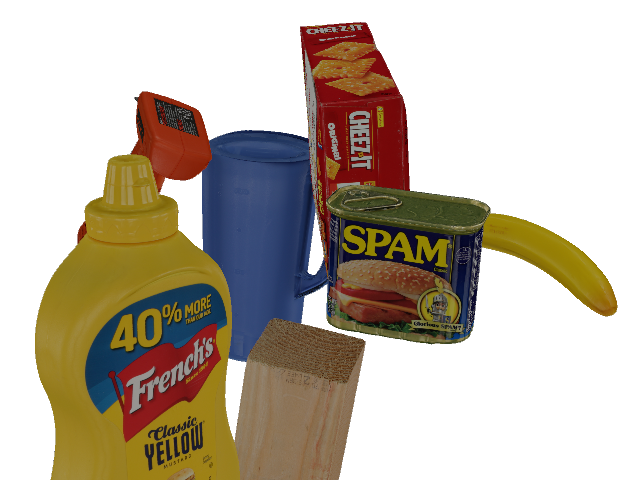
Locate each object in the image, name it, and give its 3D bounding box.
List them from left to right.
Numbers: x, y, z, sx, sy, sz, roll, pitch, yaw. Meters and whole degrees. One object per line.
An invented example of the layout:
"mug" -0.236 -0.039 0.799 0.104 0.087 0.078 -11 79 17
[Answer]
"power drill" -0.153 -0.014 0.878 0.057 0.188 0.184 18 27 -26
"mustard bottle" -0.083 0.056 0.492 0.096 0.192 0.058 -16 22 -41
"pitcher" -0.060 0.008 1.171 0.144 0.243 0.149 -3 21 -19
"wood block" -0.027 0.187 0.958 0.090 0.206 0.090 13 22 8
"cracker box" 0.027 -0.079 0.913 0.072 0.164 0.213 -5 27 -2
"can of meat" 0.054 0.016 0.690 0.102 0.084 0.057 9 22 16
"banana" 0.200 0.014 1.024 0.198 0.069 0.037 21 -27 27
